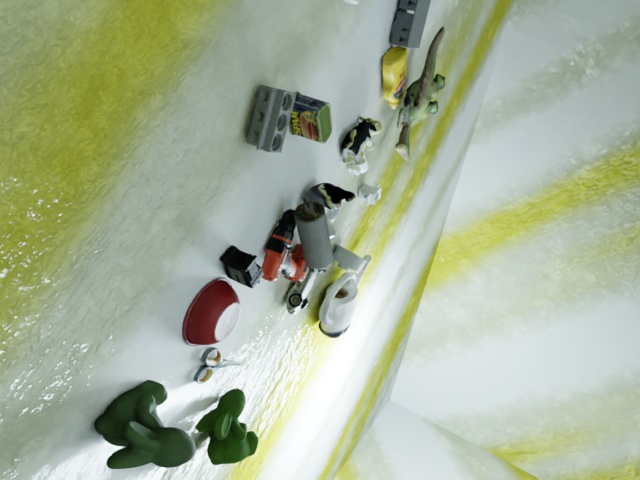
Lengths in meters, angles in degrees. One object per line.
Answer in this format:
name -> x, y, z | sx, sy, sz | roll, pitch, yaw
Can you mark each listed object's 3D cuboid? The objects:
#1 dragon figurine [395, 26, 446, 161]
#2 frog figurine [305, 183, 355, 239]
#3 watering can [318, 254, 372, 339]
dragon figurine -> 0.309, -0.450, 1.626 | 0.122, 0.401, 0.247 | 17, 33, 15
frog figurine -> 0.004, -0.069, 1.368 | 0.123, 0.156, 0.140 | 32, 35, 0
watering can -> 0.088, 0.197, 1.776 | 0.104, 0.220, 0.353 | 23, 31, 22
